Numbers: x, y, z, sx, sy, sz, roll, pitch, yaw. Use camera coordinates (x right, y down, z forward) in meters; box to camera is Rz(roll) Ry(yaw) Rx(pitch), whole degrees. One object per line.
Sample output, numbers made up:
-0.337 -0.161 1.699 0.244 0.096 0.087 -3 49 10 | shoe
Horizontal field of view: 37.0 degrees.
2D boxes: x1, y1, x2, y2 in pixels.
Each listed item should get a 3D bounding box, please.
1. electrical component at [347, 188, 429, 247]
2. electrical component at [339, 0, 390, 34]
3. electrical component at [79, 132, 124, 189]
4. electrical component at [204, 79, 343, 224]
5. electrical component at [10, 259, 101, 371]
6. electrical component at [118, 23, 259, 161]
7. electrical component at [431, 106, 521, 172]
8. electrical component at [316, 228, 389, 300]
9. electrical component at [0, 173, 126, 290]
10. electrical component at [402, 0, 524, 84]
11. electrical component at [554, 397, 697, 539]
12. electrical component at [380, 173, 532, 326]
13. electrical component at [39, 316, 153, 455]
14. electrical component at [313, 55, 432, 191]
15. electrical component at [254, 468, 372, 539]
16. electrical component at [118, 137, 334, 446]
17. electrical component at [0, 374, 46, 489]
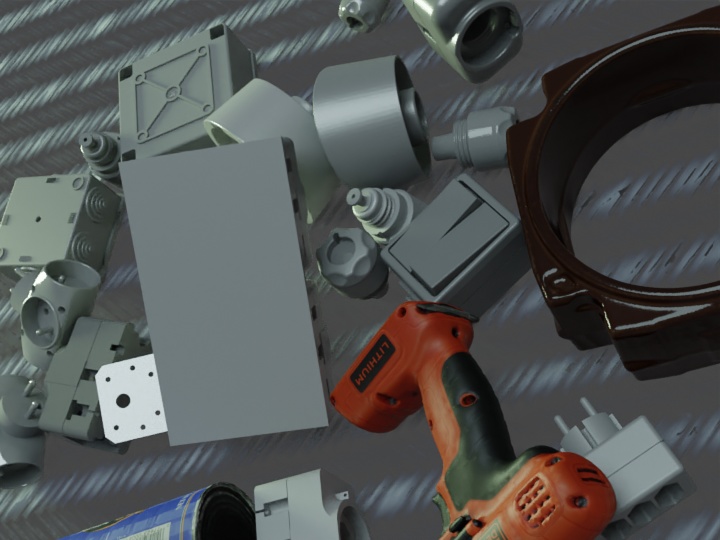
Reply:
0.021 -0.037 0.740 0.040 0.078 0.040 -19 60 36 | electrical component
0.009 -0.223 0.864 0.035 0.035 0.061 16 71 33 | electrical component
-0.207 -0.095 0.887 0.040 0.078 0.040 -4 77 16 | electrical component
-0.054 -0.092 0.788 0.108 0.108 0.060 35 79 36 | electrical component
-0.244 0.027 0.836 0.079 0.044 0.077 32 116 24 | electrical component
-0.138 -0.129 0.879 0.109 0.056 0.108 -20 58 17 | electrical component
0.082 -0.089 0.751 0.062 0.043 0.043 -7 62 21 | electrical component
0.000 0.000 0.737 0.043 0.062 0.043 -12 60 22 | electrical component
-0.252 -0.032 0.892 0.100 0.048 0.099 -1 65 27 | electrical component
0.075 -0.181 0.770 0.054 0.095 0.059 -41 54 3 | electrical component
0.141 0.108 0.618 0.066 0.047 0.076 -36 54 7 | electrical component
0.061 -0.007 0.710 0.096 0.061 0.061 -44 54 1 | electrical component
-0.196 0.085 0.802 0.056 0.050 0.089 5 68 28 | electrical component
0.013 -0.102 0.761 0.064 0.099 0.099 -14 60 14 | electrical component
-0.027 0.175 0.668 0.056 0.050 0.089 -19 58 19 | electrical component
-0.083 0.012 0.712 0.105 0.060 0.186 -8 97 7 | electrical component
-0.260 0.113 0.813 0.079 0.044 0.077 -48 46 37 | electrical component
